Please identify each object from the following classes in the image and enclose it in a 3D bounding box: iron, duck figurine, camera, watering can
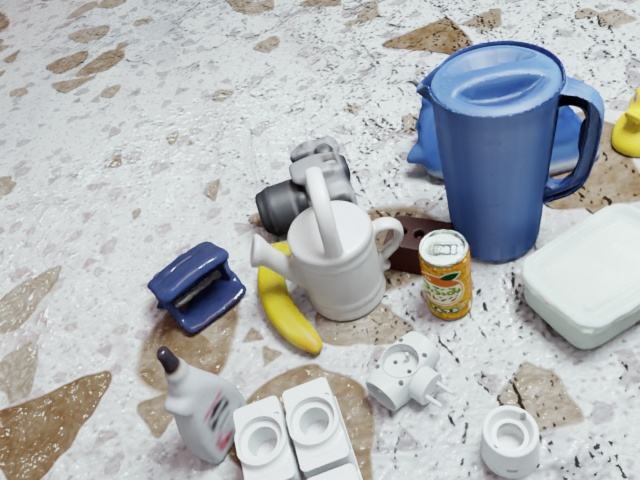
[{"bbox_3d":[0.247,-0.165,0.781,0.257,0.142,0.119,2,49,19],"label":"iron"},{"bbox_3d":[0.442,-0.173,0.766,0.105,0.086,0.077,-36,48,-16],"label":"duck figurine"},{"bbox_3d":[-0.024,-0.075,0.811,0.137,0.101,0.143,-18,46,1],"label":"camera"},{"bbox_3d":[0.007,0.004,0.664,0.173,0.194,0.100,-30,47,-11],"label":"watering can"}]

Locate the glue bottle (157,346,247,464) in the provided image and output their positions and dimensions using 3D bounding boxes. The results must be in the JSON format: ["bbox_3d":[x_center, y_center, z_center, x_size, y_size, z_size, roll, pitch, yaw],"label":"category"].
[{"bbox_3d":[-0.125,0.158,0.578,0.037,0.173,0.078,7,51,23],"label":"glue bottle"}]

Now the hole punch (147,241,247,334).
[{"bbox_3d":[-0.170,0.050,0.748,0.109,0.091,0.100,-39,49,-18],"label":"hole punch"}]
